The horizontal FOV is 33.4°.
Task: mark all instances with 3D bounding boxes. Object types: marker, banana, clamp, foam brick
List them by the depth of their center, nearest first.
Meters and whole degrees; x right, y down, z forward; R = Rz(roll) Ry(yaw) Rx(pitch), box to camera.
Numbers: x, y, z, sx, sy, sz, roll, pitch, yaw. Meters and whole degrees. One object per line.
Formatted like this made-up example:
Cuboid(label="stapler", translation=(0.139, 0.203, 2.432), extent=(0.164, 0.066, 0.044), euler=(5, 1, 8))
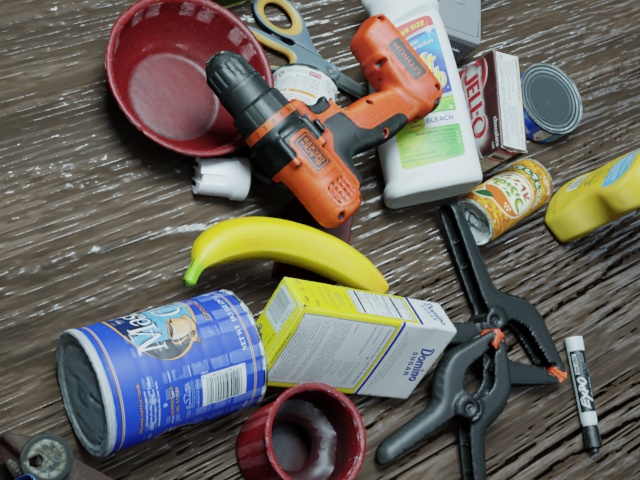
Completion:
Cuboid(label="banana", translation=(-0.031, 0.014, 0.922), extent=(0.197, 0.037, 0.069), euler=(4, 71, -27))
Cuboid(label="foam brick", translation=(-0.007, 0.001, 0.993), extent=(0.051, 0.053, 0.078), euler=(19, 66, -21))
Cuboid(label="clamp", translation=(0.139, 0.168, 1.006), extent=(0.120, 0.039, 0.171), euler=(40, 75, -19))
Cuboid(label="clamp", translation=(0.165, 0.072, 1.064), extent=(0.209, 0.036, 0.164), euler=(31, 69, -17))
Cuboid(label="marker", translation=(0.273, 0.160, 1.104), extent=(0.020, 0.020, 0.121), euler=(1, 72, -28))

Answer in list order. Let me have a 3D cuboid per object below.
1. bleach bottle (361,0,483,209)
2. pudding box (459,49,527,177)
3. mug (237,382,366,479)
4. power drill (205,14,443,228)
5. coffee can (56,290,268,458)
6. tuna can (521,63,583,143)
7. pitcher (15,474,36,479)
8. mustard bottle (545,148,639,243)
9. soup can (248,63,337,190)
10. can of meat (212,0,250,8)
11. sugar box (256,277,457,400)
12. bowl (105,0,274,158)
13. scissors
Cuboid(label="bleach bottle", translation=(0.087, -0.164, 1.073), extent=(0.102, 0.068, 0.251), euler=(-12, 80, -4))
Cuboid(label="pudding box", translation=(0.171, -0.128, 1.110), extent=(0.039, 0.090, 0.113), euler=(5, 71, -27))
Cuboid(label="mug", translation=(-0.014, 0.184, 0.906), extent=(0.093, 0.082, 0.117), euler=(-31, 88, -33))
Cuboid(label="power drill", translation=(0.009, -0.127, 0.963), extent=(0.187, 0.057, 0.184), euler=(-41, 96, -29))
Cuboid(label="coffee can", translation=(-0.128, 0.105, 0.861), extent=(0.140, 0.103, 0.103), euler=(-14, 80, -31))
Cuboid(label="tuna can", translation=(0.249, -0.152, 1.194), extent=(0.086, 0.034, 0.086), euler=(9, 69, -25))
Cuboid(label="pitcher", translation=(-0.168, 0.295, 0.750), extent=(0.242, 0.149, 0.144), euler=(45, 59, -15))
Cuboid(label="mustard bottle", translation=(0.323, -0.060, 1.106), extent=(0.096, 0.192, 0.058), euler=(-39, 93, -32))
Cuboid(label="soup can", translation=(-0.025, -0.108, 1.012), extent=(0.068, 0.069, 0.102), euler=(23, 63, -20))
Cuboid(label="can of meat", translation=(-0.112, -0.268, 1.031), extent=(0.101, 0.058, 0.084), euler=(-22, 87, -31))
Cuboid(label="sugar box", translation=(0.026, 0.089, 0.938), extent=(0.175, 0.093, 0.048), euler=(10, 34, -38))
Cuboid(label="bowl", translation=(-0.125, -0.142, 0.978), extent=(0.161, 0.055, 0.162), euler=(9, 68, -25))
Cuboid(label="scissors", translation=(0.004, -0.189, 1.087), extent=(0.201, 0.016, 0.096), euler=(14, 67, -24))
